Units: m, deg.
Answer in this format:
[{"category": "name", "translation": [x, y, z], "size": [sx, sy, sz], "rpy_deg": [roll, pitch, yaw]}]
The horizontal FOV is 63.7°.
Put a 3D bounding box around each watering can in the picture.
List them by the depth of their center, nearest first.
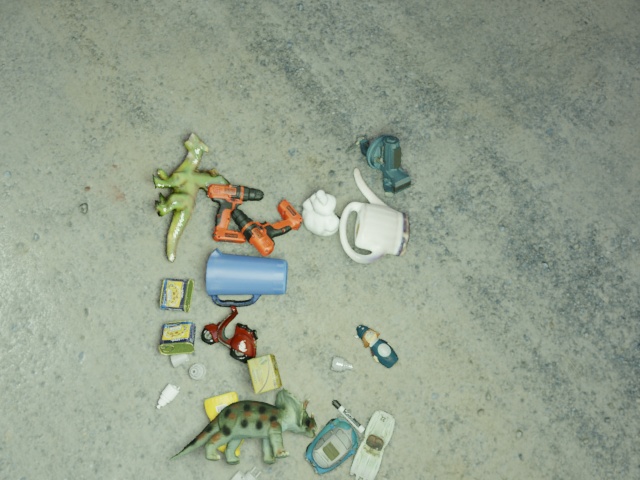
[{"category": "watering can", "translation": [0.180, -0.074, 1.636], "size": [0.224, 0.102, 0.355], "rpy_deg": [13, 58, -5]}]

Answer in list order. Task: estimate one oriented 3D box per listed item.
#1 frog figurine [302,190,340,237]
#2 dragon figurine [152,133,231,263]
[{"category": "frog figurine", "translation": [0.005, -0.081, 1.615], "size": [0.123, 0.157, 0.138], "rpy_deg": [-38, 79, -7]}, {"category": "dragon figurine", "translation": [-0.407, -0.146, 1.675], "size": [0.243, 0.121, 0.413], "rpy_deg": [-10, 82, -11]}]
